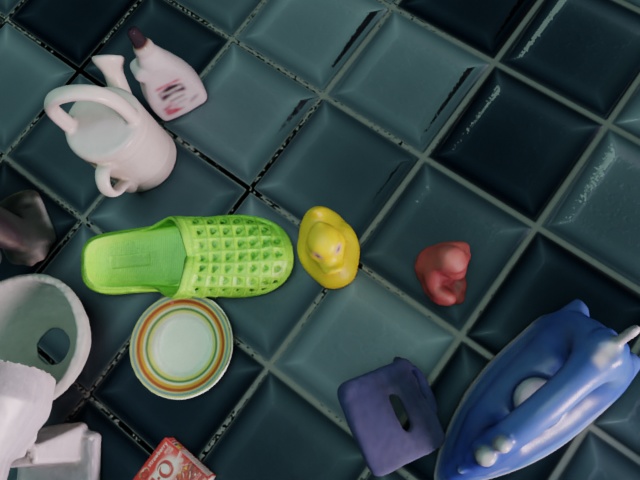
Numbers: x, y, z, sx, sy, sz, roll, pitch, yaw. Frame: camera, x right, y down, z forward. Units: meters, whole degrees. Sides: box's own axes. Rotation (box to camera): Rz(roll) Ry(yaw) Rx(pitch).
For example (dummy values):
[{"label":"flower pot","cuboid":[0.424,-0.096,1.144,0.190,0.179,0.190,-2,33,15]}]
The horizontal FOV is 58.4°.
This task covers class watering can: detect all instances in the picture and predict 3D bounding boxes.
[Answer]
[{"label":"watering can","cuboid":[-0.263,-0.145,0.711,0.101,0.194,0.173,-24,73,1]}]

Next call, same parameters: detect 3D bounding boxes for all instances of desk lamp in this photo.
[{"label":"desk lamp","cuboid":[-0.324,0.235,0.606,0.118,0.214,0.203,-8,74,5]}]

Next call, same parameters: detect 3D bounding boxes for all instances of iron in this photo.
[{"label":"iron","cuboid":[0.220,0.173,0.591,0.258,0.141,0.118,-41,74,-5]}]

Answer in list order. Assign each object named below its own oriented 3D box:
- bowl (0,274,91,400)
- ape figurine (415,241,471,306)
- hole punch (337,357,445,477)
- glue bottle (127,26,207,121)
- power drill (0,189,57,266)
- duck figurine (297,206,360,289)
[{"label":"bowl","cuboid":[-0.352,0.130,0.711,0.167,0.075,0.167,-2,75,7]},{"label":"ape figurine","cuboid":[0.148,0.031,0.664,0.076,0.092,0.078,39,83,15]},{"label":"hole punch","cuboid":[0.079,0.190,0.630,0.101,0.091,0.108,-25,73,0]},{"label":"glue bottle","cuboid":[-0.206,-0.217,0.734,0.078,0.173,0.037,-31,73,-2]},{"label":"power drill","cuboid":[-0.424,-0.048,0.698,0.075,0.208,0.229,-31,73,-1]},{"label":"duck figurine","cuboid":[0.006,0.002,0.693,0.077,0.086,0.104,-18,73,2]}]
